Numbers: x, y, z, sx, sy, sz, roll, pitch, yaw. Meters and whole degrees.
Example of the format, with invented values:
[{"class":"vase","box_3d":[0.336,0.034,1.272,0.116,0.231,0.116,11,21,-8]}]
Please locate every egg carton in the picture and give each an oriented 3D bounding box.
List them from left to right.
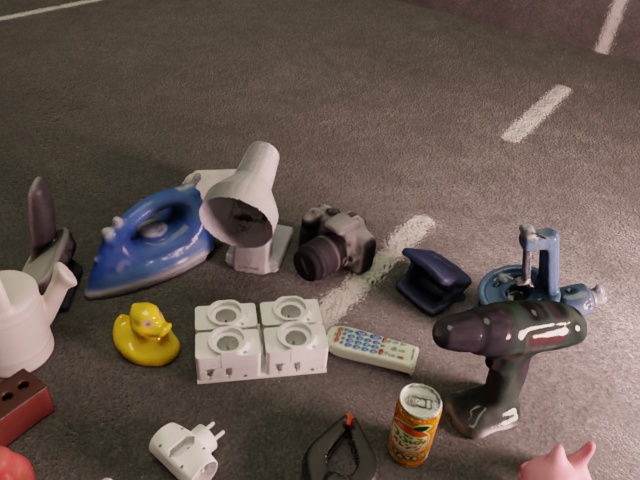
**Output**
[{"class":"egg carton","box_3d":[-0.198,-0.091,1.137,0.150,0.069,0.107,-4,38,-12]}]

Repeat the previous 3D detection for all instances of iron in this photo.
[{"class":"iron","box_3d":[-0.287,-0.013,0.961,0.118,0.141,0.259,29,43,28]}]

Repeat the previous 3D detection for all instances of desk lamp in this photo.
[{"class":"desk lamp","box_3d":[-0.115,-0.045,0.966,0.118,0.214,0.203,10,37,6]}]

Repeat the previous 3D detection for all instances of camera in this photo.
[{"class":"camera","box_3d":[0.009,0.004,1.013,0.142,0.101,0.137,33,44,31]}]

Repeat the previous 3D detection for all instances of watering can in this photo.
[{"class":"watering can","box_3d":[-0.425,0.081,0.774,0.100,0.194,0.173,25,41,24]}]

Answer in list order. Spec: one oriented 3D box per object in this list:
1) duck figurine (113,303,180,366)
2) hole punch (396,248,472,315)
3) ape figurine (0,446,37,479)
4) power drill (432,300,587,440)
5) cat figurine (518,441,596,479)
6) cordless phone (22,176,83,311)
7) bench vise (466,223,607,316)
[{"class":"duck figurine","box_3d":[-0.254,0.126,0.828,0.104,0.086,0.078,20,39,18]},{"class":"hole punch","box_3d":[0.196,0.055,0.977,0.101,0.091,0.108,-22,45,-32]},{"class":"ape figurine","box_3d":[-0.351,0.262,0.629,0.077,0.092,0.076,8,37,3]},{"class":"power drill","box_3d":[0.230,0.161,0.743,0.230,0.208,0.075,-11,40,-21]},{"class":"cat figurine","box_3d":[0.278,0.278,0.670,0.128,0.118,0.067,-19,43,-29]},{"class":"cordless phone","box_3d":[-0.434,0.008,0.877,0.094,0.185,0.147,-2,38,-10]},{"class":"bench vise","box_3d":[0.339,0.060,0.882,0.208,0.220,0.121,-10,40,-20]}]
